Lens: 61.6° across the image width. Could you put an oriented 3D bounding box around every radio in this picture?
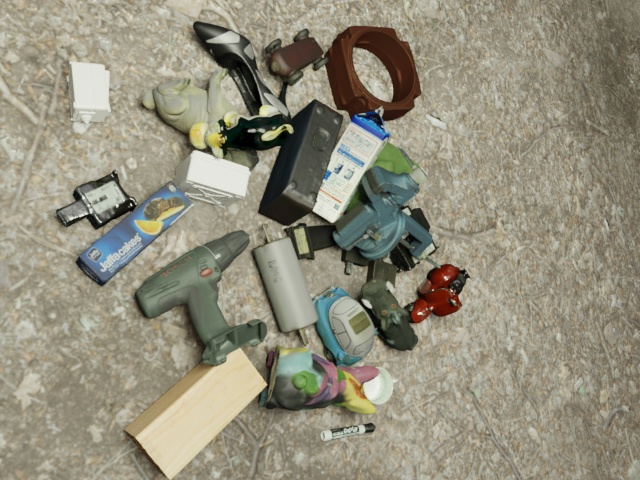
[{"bbox_3d":[-0.036,-0.151,1.047,0.073,0.131,0.229,24,68,-22],"label":"radio"}]

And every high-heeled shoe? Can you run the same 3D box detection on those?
[{"bbox_3d":[-0.155,-0.297,1.035,0.248,0.086,0.145,27,66,-29],"label":"high-heeled shoe"}]

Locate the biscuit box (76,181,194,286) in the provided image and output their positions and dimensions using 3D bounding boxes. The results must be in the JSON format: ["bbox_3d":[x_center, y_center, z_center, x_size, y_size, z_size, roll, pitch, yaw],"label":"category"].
[{"bbox_3d":[-0.308,-0.012,0.900,0.059,0.063,0.203,48,60,-12],"label":"biscuit box"}]

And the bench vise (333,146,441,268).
[{"bbox_3d":[0.152,-0.037,1.065,0.240,0.129,0.223,35,103,-33],"label":"bench vise"}]

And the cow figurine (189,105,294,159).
[{"bbox_3d":[-0.134,-0.178,0.916,0.167,0.098,0.068,-15,119,-18],"label":"cow figurine"}]

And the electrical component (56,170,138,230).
[{"bbox_3d":[-0.370,-0.056,0.882,0.119,0.048,0.074,-39,99,-30],"label":"electrical component"}]

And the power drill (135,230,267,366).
[{"bbox_3d":[-0.173,0.092,0.903,0.232,0.086,0.207,-27,64,-25],"label":"power drill"}]

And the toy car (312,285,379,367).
[{"bbox_3d":[0.057,0.167,1.050,0.109,0.103,0.161,-27,95,-33],"label":"toy car"}]

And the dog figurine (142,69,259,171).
[{"bbox_3d":[-0.214,-0.199,0.984,0.172,0.121,0.190,-13,105,1],"label":"dog figurine"}]

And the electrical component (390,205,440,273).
[{"bbox_3d":[0.189,-0.010,1.190,0.115,0.058,0.134,-30,95,-33],"label":"electrical component"}]

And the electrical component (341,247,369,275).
[{"bbox_3d":[0.078,0.031,1.137,0.063,0.021,0.094,17,71,-27],"label":"electrical component"}]

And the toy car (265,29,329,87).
[{"bbox_3d":[-0.047,-0.380,1.116,0.089,0.053,0.202,51,35,-10],"label":"toy car"}]

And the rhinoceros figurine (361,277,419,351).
[{"bbox_3d":[0.132,0.149,1.067,0.073,0.112,0.190,-31,121,-1],"label":"rhinoceros figurine"}]

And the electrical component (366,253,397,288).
[{"bbox_3d":[0.132,0.074,1.145,0.078,0.045,0.102,22,69,-23],"label":"electrical component"}]

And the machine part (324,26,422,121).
[{"bbox_3d":[0.123,-0.374,1.213,0.201,0.087,0.201,-11,86,-32],"label":"machine part"}]

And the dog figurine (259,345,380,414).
[{"bbox_3d":[0.010,0.257,0.965,0.219,0.191,0.108,10,71,-13],"label":"dog figurine"}]

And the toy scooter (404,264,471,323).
[{"bbox_3d":[0.270,0.113,1.165,0.184,0.135,0.075,-43,100,-31],"label":"toy scooter"}]

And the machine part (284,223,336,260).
[{"bbox_3d":[-0.002,-0.003,1.091,0.139,0.039,0.084,-14,79,-30],"label":"machine part"}]

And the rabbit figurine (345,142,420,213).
[{"bbox_3d":[0.103,-0.127,1.135,0.159,0.121,0.170,43,77,-11],"label":"rabbit figurine"}]

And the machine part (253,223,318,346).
[{"bbox_3d":[-0.065,0.084,1.011,0.079,0.079,0.243,-19,90,-32],"label":"machine part"}]
